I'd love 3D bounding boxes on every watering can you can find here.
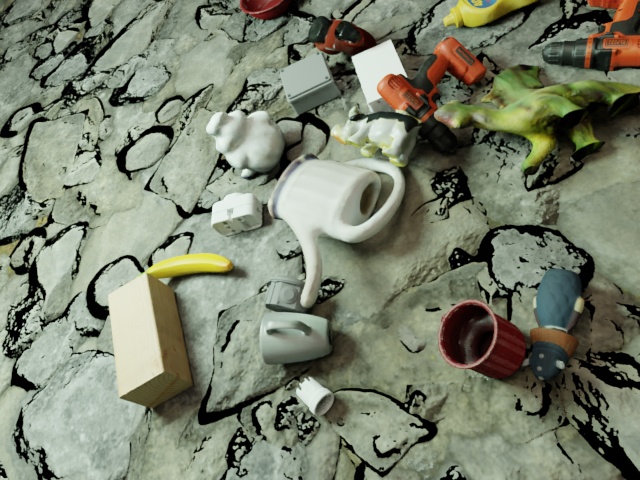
[{"bbox_3d":[0.003,-0.045,0.889,0.225,0.101,0.354,18,51,31],"label":"watering can"}]

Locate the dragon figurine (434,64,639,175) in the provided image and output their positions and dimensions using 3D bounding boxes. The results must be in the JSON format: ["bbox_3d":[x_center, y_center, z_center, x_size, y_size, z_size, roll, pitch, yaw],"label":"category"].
[{"bbox_3d":[0.393,-0.246,0.868,0.411,0.119,0.248,-18,47,-7],"label":"dragon figurine"}]

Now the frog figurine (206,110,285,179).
[{"bbox_3d":[-0.147,-0.211,1.049,0.123,0.156,0.139,24,73,32],"label":"frog figurine"}]
